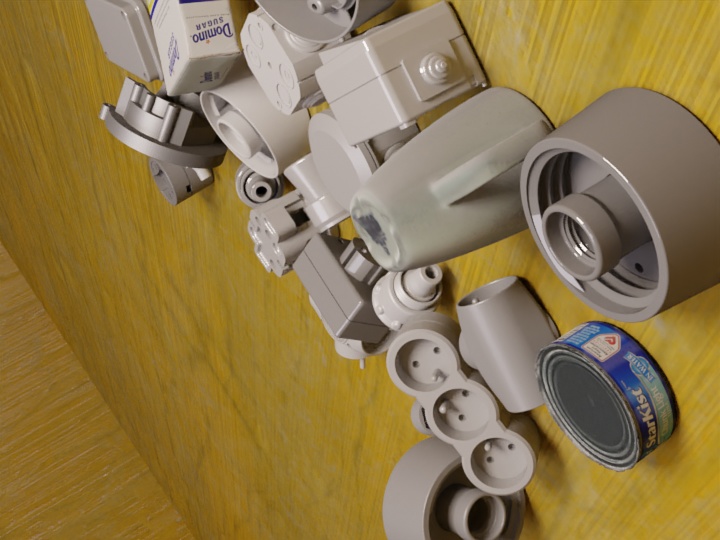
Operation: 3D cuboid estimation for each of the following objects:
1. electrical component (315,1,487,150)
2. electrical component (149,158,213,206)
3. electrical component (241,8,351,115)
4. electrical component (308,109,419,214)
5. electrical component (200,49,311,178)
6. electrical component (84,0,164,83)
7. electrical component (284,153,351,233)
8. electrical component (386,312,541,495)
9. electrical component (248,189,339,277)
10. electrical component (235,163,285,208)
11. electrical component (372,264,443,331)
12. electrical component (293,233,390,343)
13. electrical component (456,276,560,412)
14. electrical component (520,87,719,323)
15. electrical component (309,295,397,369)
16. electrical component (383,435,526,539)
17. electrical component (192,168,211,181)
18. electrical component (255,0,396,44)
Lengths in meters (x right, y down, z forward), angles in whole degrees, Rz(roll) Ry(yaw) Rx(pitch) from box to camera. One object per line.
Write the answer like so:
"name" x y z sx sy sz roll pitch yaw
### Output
"electrical component" 0.023 -0.116 0.621 0.061 0.062 0.096 63 159 -8
"electrical component" -0.186 -0.102 1.123 0.055 0.047 0.055 47 155 30
"electrical component" -0.041 -0.150 0.735 0.080 0.051 0.080 47 155 30
"electrical component" 0.005 -0.077 0.726 0.080 0.051 0.080 47 155 30
"electrical component" -0.080 -0.126 0.868 0.099 0.064 0.099 41 162 16
"electrical component" -0.199 -0.224 0.981 0.113 0.057 0.078 33 146 49
"electrical component" -0.026 -0.062 0.822 0.055 0.045 0.045 60 159 -1
"electrical component" 0.078 0.088 0.772 0.138 0.052 0.073 52 -158 -5
"electrical component" -0.055 -0.035 0.906 0.058 0.057 0.078 55 158 14
"electrical component" -0.086 -0.073 0.926 0.062 0.043 0.043 -114 1 -73
"electrical component" 0.040 0.014 0.778 0.048 0.048 0.062 56 150 10
"electrical component" 0.000 0.000 0.833 0.075 0.047 0.083 -54 49 24
"electrical component" 0.091 0.048 0.704 0.077 0.044 0.079 63 159 -8
"electrical component" 0.123 -0.026 0.516 0.108 0.060 0.108 48 156 30
"electrical component" -0.004 0.048 0.908 0.077 0.044 0.079 39 142 42
"electrical component" 0.079 0.185 0.829 0.060 0.108 0.108 2 120 58
"electrical component" -0.170 -0.119 1.085 0.061 0.035 0.035 61 159 -8
"electrical component" -0.024 -0.186 0.632 0.099 0.064 0.099 47 155 30
